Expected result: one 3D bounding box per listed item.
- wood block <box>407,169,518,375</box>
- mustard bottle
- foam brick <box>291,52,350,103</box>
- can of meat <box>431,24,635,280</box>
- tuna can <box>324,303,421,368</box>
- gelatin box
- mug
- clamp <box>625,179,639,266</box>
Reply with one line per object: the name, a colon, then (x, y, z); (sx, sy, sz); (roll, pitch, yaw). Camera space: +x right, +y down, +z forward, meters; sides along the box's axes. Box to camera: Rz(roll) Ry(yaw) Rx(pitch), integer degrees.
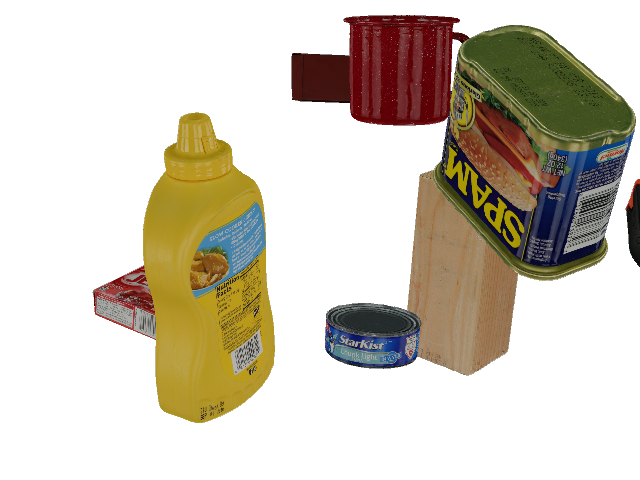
wood block: (0.159, 0.028, 1.166); (0.090, 0.206, 0.090); (18, 24, 35)
mustard bottle: (-0.071, 0.013, 0.672); (0.058, 0.192, 0.096); (14, 31, 29)
foam brick: (0.011, -0.175, 1.155); (0.078, 0.051, 0.053); (0, 11, -14)
can of meat: (0.104, -0.045, 0.528); (0.057, 0.084, 0.102); (-18, 47, -21)
tuna can: (0.046, 0.085, 0.958); (0.086, 0.034, 0.086); (3, 14, -1)
gelatin box: (-0.156, 0.057, 0.999); (0.089, 0.030, 0.073); (18, 27, 27)
mug: (0.075, -0.140, 0.868); (0.117, 0.081, 0.093); (-8, 17, -26)
clamp: (0.267, 0.021, 0.694); (0.120, 0.039, 0.171); (-3, 46, -21)
